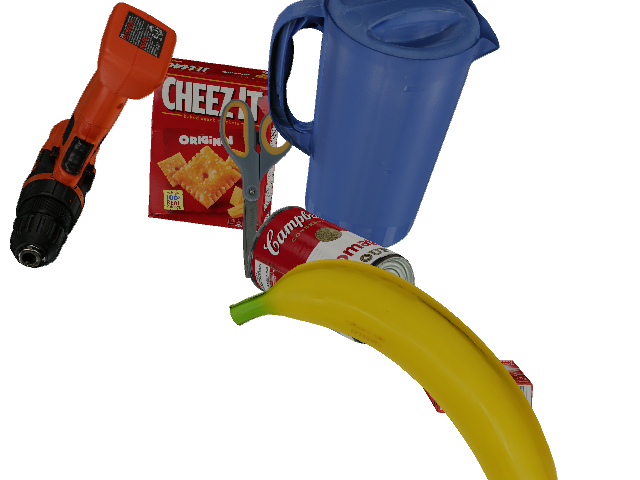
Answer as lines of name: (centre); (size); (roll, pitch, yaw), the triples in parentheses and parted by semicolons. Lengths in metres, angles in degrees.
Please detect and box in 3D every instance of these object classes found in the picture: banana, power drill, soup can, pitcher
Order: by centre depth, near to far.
banana: (0.052, 0.066, 0.534); (0.198, 0.070, 0.037); (36, 26, 5)
soup can: (0.007, 0.024, 0.755); (0.102, 0.068, 0.068); (26, 17, 38)
power drill: (-0.189, -0.087, 0.865); (0.057, 0.188, 0.184); (27, 33, -20)
pitcher: (0.043, -0.110, 0.950); (0.149, 0.243, 0.144); (39, 51, 25)

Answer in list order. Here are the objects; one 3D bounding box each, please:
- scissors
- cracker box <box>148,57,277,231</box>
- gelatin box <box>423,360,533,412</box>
scissors: (-0.061, -0.065, 1.204); (0.096, 0.202, 0.016); (-12, -6, -15)
cracker box: (-0.144, -0.127, 1.447); (0.164, 0.214, 0.072); (8, 23, 5)
gelatin box: (0.142, 0.132, 0.978); (0.089, 0.030, 0.073); (0, 10, -3)
